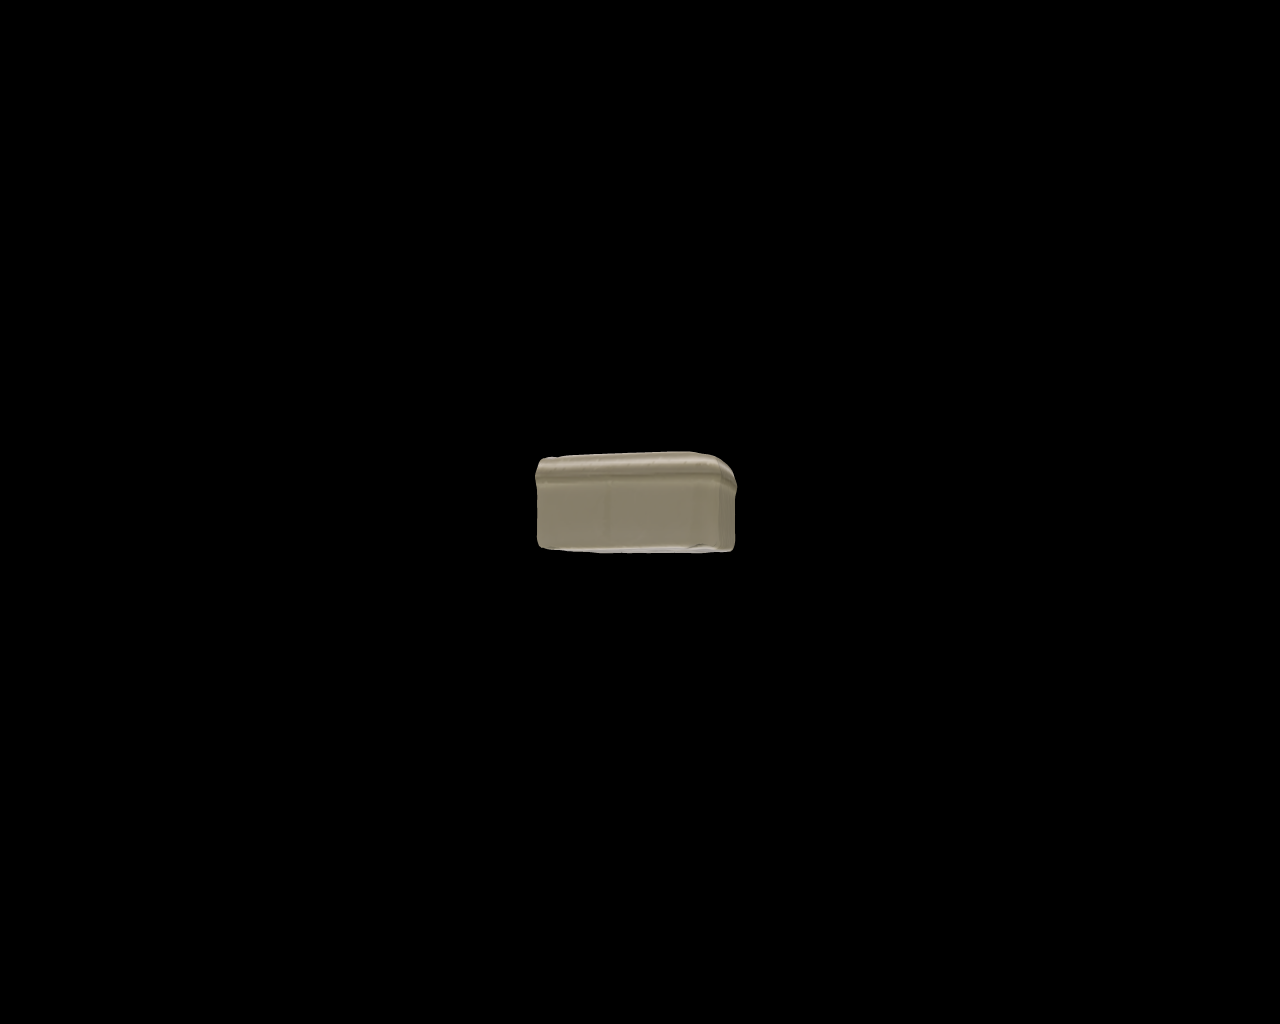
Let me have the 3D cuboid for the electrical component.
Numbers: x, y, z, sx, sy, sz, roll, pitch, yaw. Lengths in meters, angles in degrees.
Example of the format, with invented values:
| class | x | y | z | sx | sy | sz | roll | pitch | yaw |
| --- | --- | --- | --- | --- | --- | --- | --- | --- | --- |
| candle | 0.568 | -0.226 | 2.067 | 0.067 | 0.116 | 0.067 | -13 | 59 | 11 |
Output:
| class | x | y | z | sx | sy | sz | roll | pitch | yaw |
| --- | --- | --- | --- | --- | --- | --- | --- | --- | --- |
| electrical component | 0.001 | -0.003 | 0.650 | 0.109 | 0.056 | 0.108 | -1 | -3 | 11 |
